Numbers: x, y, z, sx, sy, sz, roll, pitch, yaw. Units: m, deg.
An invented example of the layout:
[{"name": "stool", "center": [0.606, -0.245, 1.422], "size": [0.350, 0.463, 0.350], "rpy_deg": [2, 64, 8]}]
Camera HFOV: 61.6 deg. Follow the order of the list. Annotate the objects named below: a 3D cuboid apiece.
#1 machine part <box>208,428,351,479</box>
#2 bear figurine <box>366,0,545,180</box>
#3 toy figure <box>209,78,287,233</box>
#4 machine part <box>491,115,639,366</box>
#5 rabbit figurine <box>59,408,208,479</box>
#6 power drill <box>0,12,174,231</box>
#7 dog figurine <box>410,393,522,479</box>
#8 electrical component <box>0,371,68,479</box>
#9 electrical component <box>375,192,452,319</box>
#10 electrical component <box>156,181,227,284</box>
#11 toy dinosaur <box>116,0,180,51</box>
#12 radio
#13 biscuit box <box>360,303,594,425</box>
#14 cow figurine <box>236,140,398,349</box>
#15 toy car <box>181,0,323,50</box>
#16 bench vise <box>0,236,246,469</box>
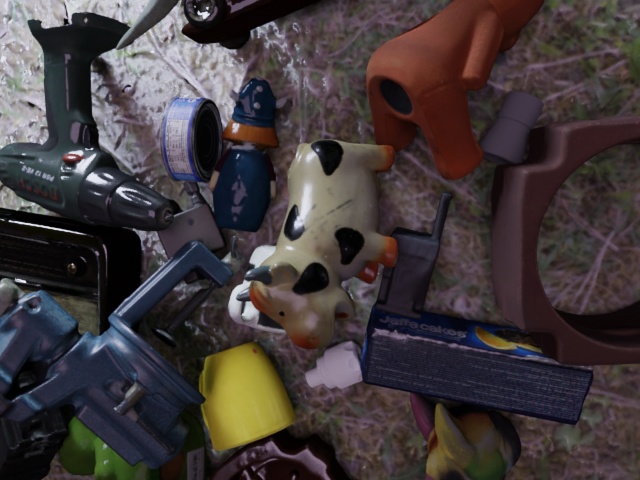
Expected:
[{"name": "machine part", "center": [-0.039, 0.291, 0.570], "size": [0.179, 0.056, 0.179], "rpy_deg": [0, 87, 10]}, {"name": "bear figurine", "center": [0.133, -0.172, 0.483], "size": [0.196, 0.131, 0.120], "rpy_deg": [-45, 47, -16]}, {"name": "toy figure", "center": [-0.075, -0.086, 0.549], "size": [0.058, 0.064, 0.154], "rpy_deg": [12, 94, 48]}, {"name": "machine part", "center": [0.255, -0.003, 0.457], "size": [0.201, 0.087, 0.201], "rpy_deg": [-4, 100, 2]}, {"name": "rabbit figurine", "center": [-0.224, 0.220, 0.583], "size": [0.170, 0.121, 0.159], "rpy_deg": [-2, 95, 27]}, {"name": "power drill", "center": [-0.237, -0.120, 0.559], "size": [0.232, 0.086, 0.207], "rpy_deg": [7, 100, 25]}, {"name": "dog figurine", "center": [0.116, 0.260, 0.510], "size": [0.192, 0.108, 0.219], "rpy_deg": [-18, 86, -10]}, {"name": "electrical component", "center": [-0.344, 0.199, 0.605], "size": [0.134, 0.058, 0.115], "rpy_deg": [51, 120, 30]}, {"name": "electrical component", "center": [0.090, 0.010, 0.515], "size": [0.048, 0.075, 0.119], "rpy_deg": [13, 102, 10]}, {"name": "electrical component", "center": [-0.145, -0.005, 0.580], "size": [0.078, 0.045, 0.102], "rpy_deg": [-29, 90, -8]}, {"name": "toy dinosaur", "center": [-0.069, -0.361, 0.483], "size": [0.131, 0.192, 0.405], "rpy_deg": [41, 118, -11]}, {"name": "radio", "center": [-0.319, 0.039, 0.603], "size": [0.230, 0.073, 0.131], "rpy_deg": [9, 98, 9]}, {"name": "biscuit box", "center": [0.142, 0.114, 0.512], "size": [0.203, 0.059, 0.062], "rpy_deg": [10, 108, 7]}, {"name": "cow figurine", "center": [-0.001, -0.001, 0.475], "size": [0.127, 0.085, 0.195], "rpy_deg": [10, 66, -13]}, {"name": "toy car", "center": [-0.039, -0.239, 0.511], "size": [0.202, 0.089, 0.053], "rpy_deg": [-17, 94, 14]}, {"name": "bench vise", "center": [-0.174, 0.081, 0.505], "size": [0.223, 0.129, 0.240], "rpy_deg": [44, 69, -2]}]
